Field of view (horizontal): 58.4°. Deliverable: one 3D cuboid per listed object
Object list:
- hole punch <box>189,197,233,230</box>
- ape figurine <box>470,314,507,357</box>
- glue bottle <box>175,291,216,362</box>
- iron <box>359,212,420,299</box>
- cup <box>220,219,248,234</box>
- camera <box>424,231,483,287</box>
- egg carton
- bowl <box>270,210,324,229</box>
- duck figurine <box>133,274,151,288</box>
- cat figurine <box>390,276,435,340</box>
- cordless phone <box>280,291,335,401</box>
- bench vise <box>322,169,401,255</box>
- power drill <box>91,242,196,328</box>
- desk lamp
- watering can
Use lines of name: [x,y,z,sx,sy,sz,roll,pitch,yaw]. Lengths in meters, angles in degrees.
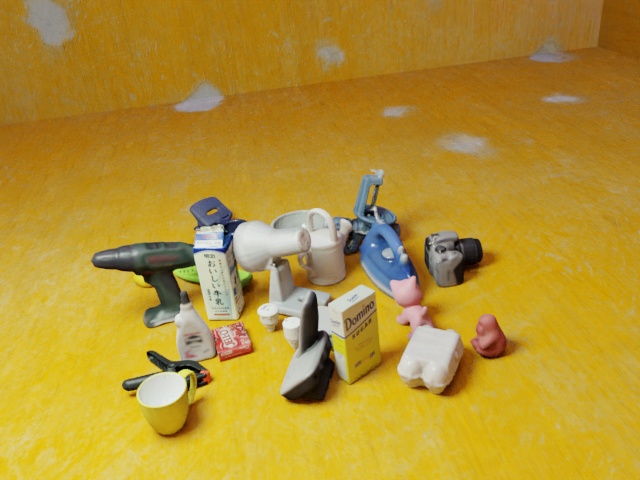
hole punch: [-0.326,-0.073,1.743,0.100,0.091,0.109,20,38,38]
ape figurine: [0.337,0.187,1.154,0.076,0.092,0.078,12,34,29]
glue bottle: [-0.270,0.179,1.200,0.078,0.173,0.037,-13,30,-11]
iron: [0.179,0.039,1.397,0.119,0.142,0.257,-13,30,-12]
cup: [-0.240,-0.003,1.598,0.092,0.095,0.117,-25,34,-30]
camera: [0.335,0.033,1.420,0.137,0.101,0.143,-7,29,-2]
egg carton: [0.219,0.231,1.122,0.107,0.069,0.150,8,32,24]
bowl: [-0.054,-0.017,1.608,0.167,0.075,0.167,-5,29,3]
duck figurine: [-0.462,0.070,1.519,0.078,0.086,0.104,-23,33,-27]
cat figurine: [0.201,0.137,1.242,0.067,0.118,0.127,-14,30,-14]
cordless phone: [-0.030,0.203,1.101,0.094,0.185,0.147,0,30,11]
bench vise: [0.115,-0.072,1.526,0.208,0.220,0.121,-20,32,-23]
power drill: [-0.389,0.096,1.334,0.230,0.209,0.075,-16,31,-16]
desk lamp: [-0.088,0.060,1.336,0.202,0.214,0.118,8,32,24]
watering can: [0.012,0.005,1.435,0.100,0.194,0.173,8,32,23]
